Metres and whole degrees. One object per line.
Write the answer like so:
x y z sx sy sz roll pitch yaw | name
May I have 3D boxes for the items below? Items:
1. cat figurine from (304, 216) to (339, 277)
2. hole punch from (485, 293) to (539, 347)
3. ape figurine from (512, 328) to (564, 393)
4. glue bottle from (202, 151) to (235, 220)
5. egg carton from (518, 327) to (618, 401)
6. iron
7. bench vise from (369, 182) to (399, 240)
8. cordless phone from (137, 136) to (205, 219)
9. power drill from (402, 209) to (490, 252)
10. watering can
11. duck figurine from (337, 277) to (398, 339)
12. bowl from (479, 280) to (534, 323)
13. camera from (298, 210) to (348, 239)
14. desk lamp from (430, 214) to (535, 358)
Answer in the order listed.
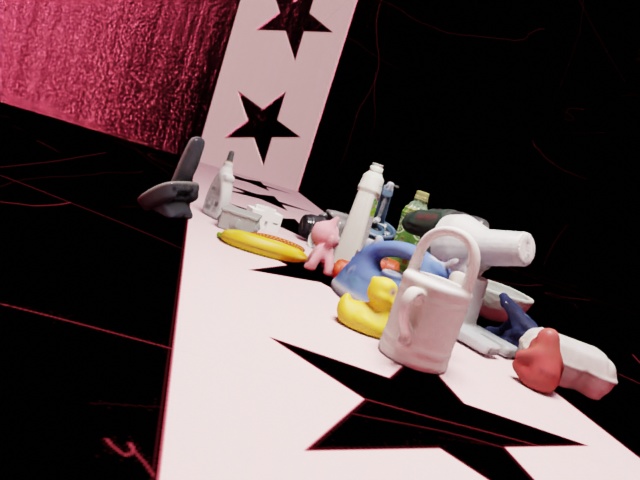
0.011 0.004 1.216 0.067 0.118 0.127 17 8 -8 | cat figurine
0.370 0.156 1.074 0.101 0.091 0.109 20 8 13 | hole punch
0.334 0.176 0.858 0.077 0.092 0.076 19 8 5 | ape figurine
-0.242 -0.139 1.429 0.037 0.173 0.077 10 11 -44 | glue bottle
0.399 0.198 0.933 0.150 0.069 0.107 20 8 12 | egg carton
0.125 0.062 0.996 0.119 0.141 0.257 9 12 -46 | iron
0.143 -0.058 1.555 0.122 0.220 0.207 15 9 -19 | bench vise
-0.317 -0.145 1.266 0.094 0.185 0.148 19 8 8 | cordless phone
0.261 0.026 1.290 0.076 0.208 0.228 12 10 -38 | power drill
0.159 0.075 0.797 0.100 0.194 0.173 19 8 11 | watering can
0.082 0.096 0.870 0.104 0.086 0.077 19 8 6 | duck figurine
0.384 0.138 1.280 0.167 0.075 0.167 18 8 -2 | bowl
0.011 -0.038 1.560 0.137 0.101 0.143 14 9 -23 | camera
0.283 0.071 1.022 0.118 0.213 0.202 11 11 -39 | desk lamp
